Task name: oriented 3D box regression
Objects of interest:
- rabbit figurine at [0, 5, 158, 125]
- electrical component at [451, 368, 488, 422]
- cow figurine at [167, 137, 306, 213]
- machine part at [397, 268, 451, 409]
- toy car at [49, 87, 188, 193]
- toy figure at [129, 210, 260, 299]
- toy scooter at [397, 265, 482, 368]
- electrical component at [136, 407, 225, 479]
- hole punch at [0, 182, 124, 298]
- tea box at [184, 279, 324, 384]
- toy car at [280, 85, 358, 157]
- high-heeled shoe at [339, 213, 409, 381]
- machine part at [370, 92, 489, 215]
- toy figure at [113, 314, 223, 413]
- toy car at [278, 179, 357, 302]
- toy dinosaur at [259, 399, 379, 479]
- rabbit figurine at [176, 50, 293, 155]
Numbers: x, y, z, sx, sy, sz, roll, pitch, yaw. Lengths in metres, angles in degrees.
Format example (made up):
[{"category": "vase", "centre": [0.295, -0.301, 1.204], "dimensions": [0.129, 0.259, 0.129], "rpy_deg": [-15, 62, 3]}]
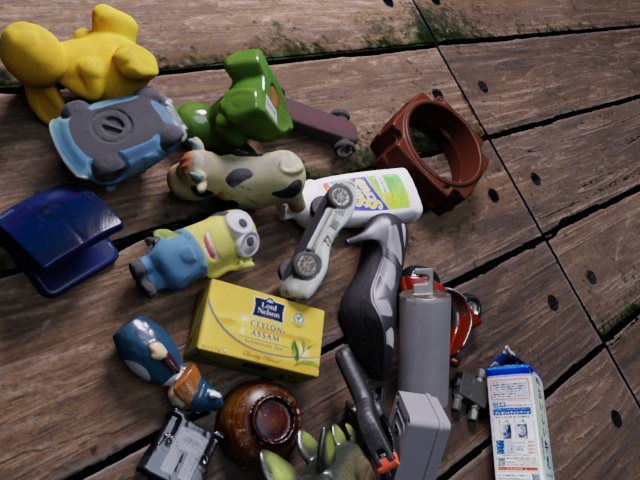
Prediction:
[{"category": "rabbit figurine", "centre": [-0.326, -0.228, 0.688], "dimensions": [0.173, 0.162, 0.122], "rpy_deg": [-12, 75, -57]}, {"category": "electrical component", "centre": [0.248, 0.248, 0.889], "dimensions": [0.063, 0.021, 0.094], "rpy_deg": [34, 55, -12]}, {"category": "cow figurine", "centre": [-0.117, -0.087, 0.759], "dimensions": [0.195, 0.127, 0.085], "rpy_deg": [-4, 65, -5]}, {"category": "machine part", "centre": [0.155, 0.162, 0.800], "dimensions": [0.079, 0.079, 0.243], "rpy_deg": [-2, 95, -31]}, {"category": "toy car", "centre": [-0.262, -0.128, 0.710], "dimensions": [0.162, 0.103, 0.109], "rpy_deg": [-29, 82, -27]}, {"category": "toy figure", "centre": [-0.165, 0.012, 0.718], "dimensions": [0.180, 0.089, 0.082], "rpy_deg": [-28, 126, -28]}, {"category": "toy scooter", "centre": [0.195, 0.130, 0.882], "dimensions": [0.184, 0.075, 0.135], "rpy_deg": [27, 58, -23]}, {"category": "electrical component", "centre": [-0.171, 0.264, 0.618], "dimensions": [0.075, 0.048, 0.119], "rpy_deg": [37, 53, -10]}, {"category": "hole punch", "centre": [-0.310, -0.011, 0.641], "dimensions": [0.116, 0.092, 0.142], "rpy_deg": [49, 57, 2]}, {"category": "tea box", "centre": [-0.085, 0.126, 0.720], "dimensions": [0.169, 0.068, 0.098], "rpy_deg": [17, 60, -22]}, {"category": "toy car", "centre": [-0.021, -0.201, 0.919], "dimensions": [0.202, 0.053, 0.089], "rpy_deg": [11, 58, -31]}, {"category": "high-heeled shoe", "centre": [0.104, 0.082, 0.845], "dimensions": [0.145, 0.086, 0.248], "rpy_deg": [-10, 90, -44]}, {"category": "machine part", "centre": [0.213, -0.166, 1.022], "dimensions": [0.201, 0.087, 0.201], "rpy_deg": [46, 53, -6]}, {"category": "toy figure", "centre": [-0.182, 0.158, 0.652], "dimensions": [0.058, 0.064, 0.154], "rpy_deg": [-42, 98, -1]}, {"category": "toy car", "centre": [-0.002, -0.002, 0.776], "dimensions": [0.056, 0.073, 0.202], "rpy_deg": [33, 66, -14]}, {"category": "toy dinosaur", "centre": [-0.007, 0.333, 0.570], "dimensions": [0.198, 0.105, 0.471], "rpy_deg": [55, 25, -19]}, {"category": "rabbit figurine", "centre": [-0.137, -0.183, 0.796], "dimensions": [0.159, 0.170, 0.121], "rpy_deg": [41, 41, -63]}]
